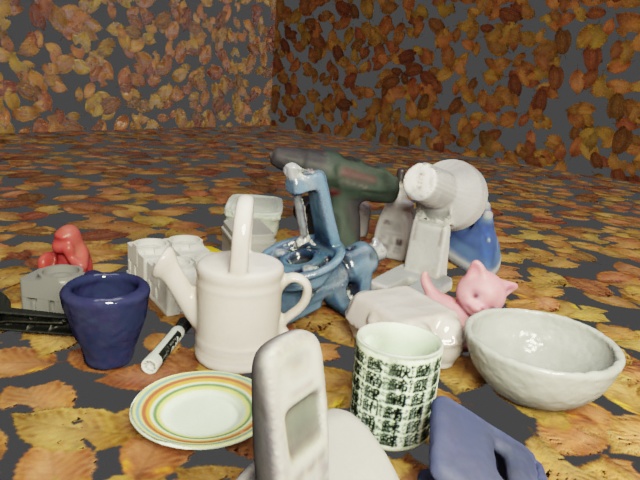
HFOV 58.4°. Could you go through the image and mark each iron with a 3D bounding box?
[{"bbox_3d":[0.303,-0.031,1.117,0.118,0.141,0.258,4,16,-2],"label":"iron"}]

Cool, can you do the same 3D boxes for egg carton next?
[{"bbox_3d":[0.102,0.108,0.714,0.107,0.069,0.149,-6,19,-31],"label":"egg carton"}]

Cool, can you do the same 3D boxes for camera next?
[{"bbox_3d":[0.017,-0.063,1.221,0.144,0.101,0.136,-7,20,-35],"label":"camera"}]

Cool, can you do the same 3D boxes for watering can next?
[{"bbox_3d":[-0.099,0.044,0.654,0.173,0.194,0.100,-3,18,-24],"label":"watering can"}]

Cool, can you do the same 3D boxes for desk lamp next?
[{"bbox_3d":[0.182,-0.024,0.931,0.117,0.213,0.204,15,19,31],"label":"desk lamp"}]

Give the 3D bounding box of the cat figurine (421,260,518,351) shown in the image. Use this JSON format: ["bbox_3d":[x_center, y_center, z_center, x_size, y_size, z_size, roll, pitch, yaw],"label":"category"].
[{"bbox_3d":[0.189,0.077,0.758,0.127,0.118,0.067,12,18,25],"label":"cat figurine"}]

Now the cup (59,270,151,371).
[{"bbox_3d":[-0.242,0.089,0.640,0.092,0.095,0.117,-7,20,-35],"label":"cup"}]

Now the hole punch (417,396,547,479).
[{"bbox_3d":[0.125,0.180,0.434,0.101,0.091,0.109,7,16,10],"label":"hole punch"}]

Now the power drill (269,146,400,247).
[{"bbox_3d":[0.021,-0.054,0.999,0.230,0.208,0.075,1,17,-13],"label":"power drill"}]

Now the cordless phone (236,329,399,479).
[{"bbox_3d":[0.003,0.138,0.377,0.093,0.185,0.148,13,18,28],"label":"cordless phone"}]

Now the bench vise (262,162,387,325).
[{"bbox_3d":[-0.002,0.000,0.787,0.121,0.220,0.208,16,20,35],"label":"bench vise"}]

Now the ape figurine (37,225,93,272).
[{"bbox_3d":[-0.369,0.022,0.838,0.077,0.092,0.076,15,19,31],"label":"ape figurine"}]

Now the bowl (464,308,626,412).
[{"bbox_3d":[0.240,0.140,0.635,0.167,0.075,0.167,4,16,-1],"label":"bowl"}]

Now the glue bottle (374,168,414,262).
[{"bbox_3d":[0.146,-0.050,1.083,0.077,0.173,0.037,15,19,33],"label":"glue bottle"}]
